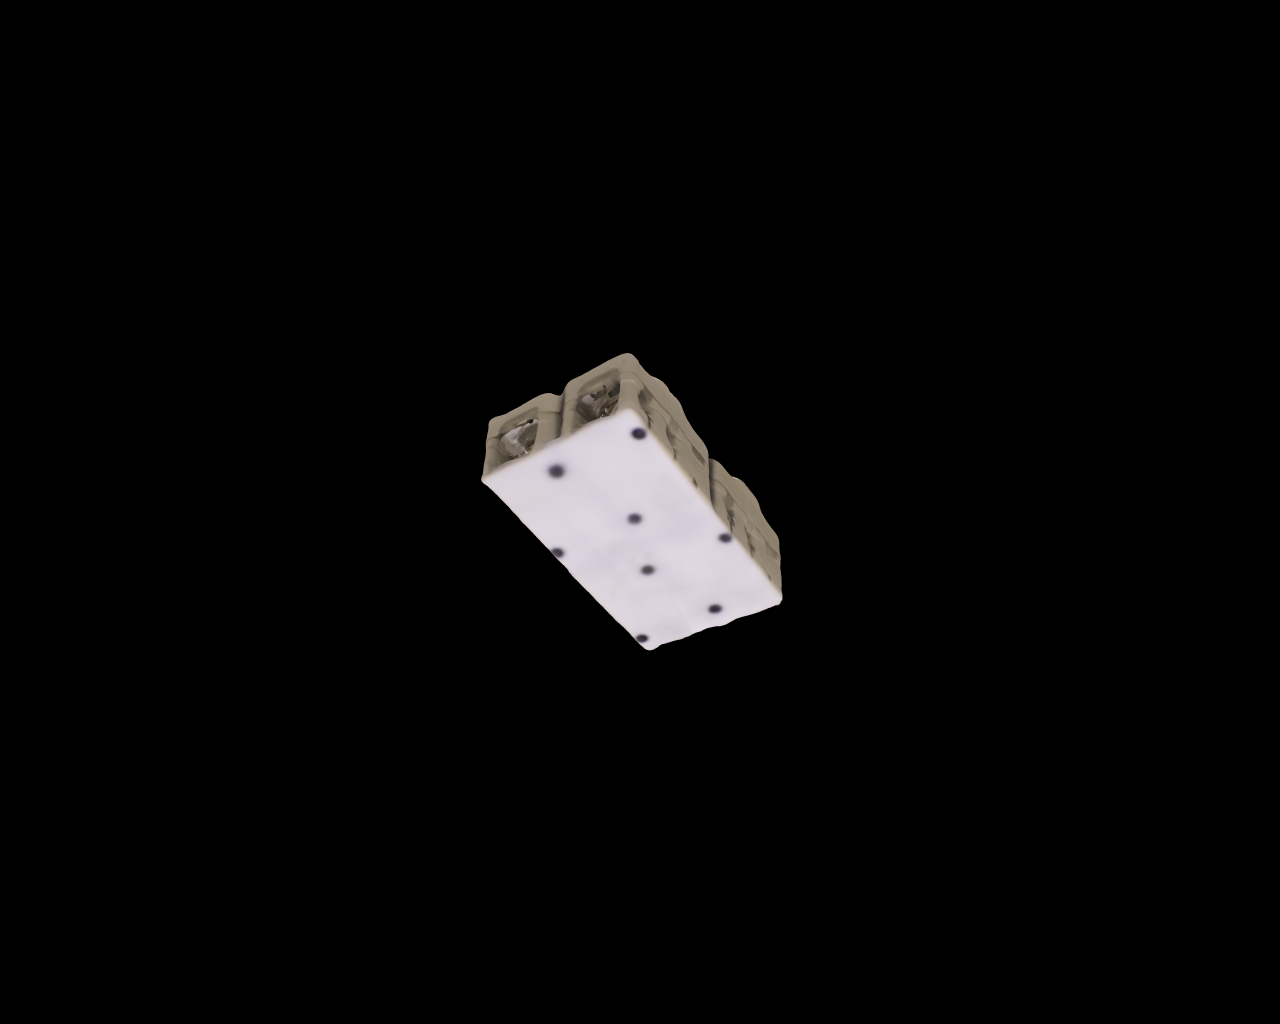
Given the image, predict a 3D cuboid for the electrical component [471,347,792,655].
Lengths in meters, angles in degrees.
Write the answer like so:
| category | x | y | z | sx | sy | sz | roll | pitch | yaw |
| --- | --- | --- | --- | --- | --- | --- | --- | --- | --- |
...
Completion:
| category | x | y | z | sx | sy | sz | roll | pitch | yaw |
| --- | --- | --- | --- | --- | --- | --- | --- | --- | --- |
| electrical component | 0.001 | -0.003 | 0.650 | 0.105 | 0.060 | 0.186 | -24 | -50 | 22 |
